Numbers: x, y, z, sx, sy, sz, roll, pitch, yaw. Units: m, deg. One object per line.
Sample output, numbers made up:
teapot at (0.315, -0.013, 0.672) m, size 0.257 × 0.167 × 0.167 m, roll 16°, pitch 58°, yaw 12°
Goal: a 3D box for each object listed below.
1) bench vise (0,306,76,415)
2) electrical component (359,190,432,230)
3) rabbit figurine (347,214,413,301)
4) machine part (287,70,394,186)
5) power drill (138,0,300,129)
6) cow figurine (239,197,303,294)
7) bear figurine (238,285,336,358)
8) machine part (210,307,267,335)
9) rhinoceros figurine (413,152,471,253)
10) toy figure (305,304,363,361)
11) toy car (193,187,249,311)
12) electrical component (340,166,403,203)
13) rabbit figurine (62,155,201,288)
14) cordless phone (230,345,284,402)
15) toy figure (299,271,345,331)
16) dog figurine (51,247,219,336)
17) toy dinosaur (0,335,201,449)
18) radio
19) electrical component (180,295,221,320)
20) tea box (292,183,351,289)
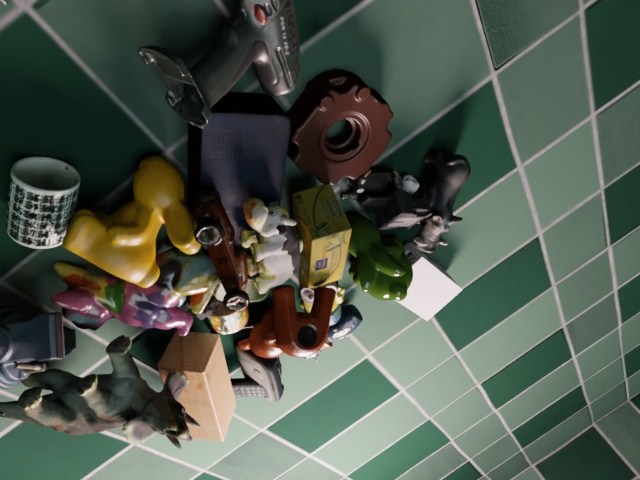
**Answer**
bench vise at (-0.471, 0.157, 0.761) m, size 0.241 × 0.223 × 0.128 m, roll -8°, pitch 92°, yaw -1°
electrical component at (0.129, -0.053, 0.945) m, size 0.119 × 0.048 × 0.075 m, roll 0°, pitch 157°, yaw -36°
rabbit figurine at (0.091, 0.034, 0.992) m, size 0.121 × 0.159 × 0.170 m, roll -31°, pitch 121°, yaw 12°
machine part at (0.029, -0.168, 0.833) m, size 0.179 × 0.056 × 0.179 m, roll -15°, pitch 134°, yaw -16°
power drill at (-0.111, -0.250, 0.638) m, size 0.207 × 0.086 × 0.231 m, roll -53°, pitch 146°, yaw -26°
cow figurine at (-0.068, -0.001, 0.814) m, size 0.098 × 0.068 × 0.167 m, roll -20°, pitch 140°, yaw -21°
bear figurine at (-0.064, 0.149, 0.962) m, size 0.120 × 0.196 × 0.132 m, roll 6°, pitch 82°, yaw -27°
machine part at (-0.142, 0.165, 1.040) m, size 0.139 × 0.039 × 0.084 m, roll -1°, pitch 136°, yaw -30°
rhinoceros figurine at (0.220, -0.069, 0.984) m, size 0.073 × 0.112 × 0.190 m, roll 2°, pitch 118°, yaw -33°
toy figure at (0.020, 0.197, 1.140) m, size 0.154 × 0.064 × 0.058 m, roll -38°, pitch 173°, yaw 12°
toy car at (-0.136, 0.017, 0.772) m, size 0.053 × 0.089 × 0.201 m, roll -17°, pitch 131°, yaw -3°
electrical component at (0.093, -0.097, 0.935) m, size 0.102 × 0.045 × 0.078 m, roll -1°, pitch 126°, yaw -28°
rabbit figurine at (-0.243, -0.031, 0.743) m, size 0.173 × 0.162 × 0.122 m, roll -63°, pitch 179°, yaw -9°
cordless phone at (-0.171, 0.272, 1.095) m, size 0.184 × 0.089 × 0.146 m, roll -6°, pitch 133°, yaw 1°
toy figure at (-0.001, 0.110, 1.039) m, size 0.082 × 0.089 × 0.180 m, roll -26°, pitch 144°, yaw -11°
dog figurine at (-0.289, 0.068, 0.826) m, size 0.219 × 0.109 × 0.191 m, roll 15°, pitch 123°, yaw -34°
toy dinosaur at (-0.383, 0.274, 0.900) m, size 0.405 × 0.131 × 0.191 m, roll -9°, pitch 127°, yaw 18°
radio at (-0.124, -0.100, 0.797) m, size 0.131 × 0.073 × 0.229 m, roll -9°, pitch 132°, yaw -24°
electrical component at (-0.204, 0.107, 0.932) m, size 0.094 × 0.063 × 0.021 m, roll -36°, pitch 136°, yaw -6°
tea box at (-0.002, -0.003, 0.898) m, size 0.068 × 0.098 × 0.169 m, roll -16°, pitch 153°, yaw -14°
